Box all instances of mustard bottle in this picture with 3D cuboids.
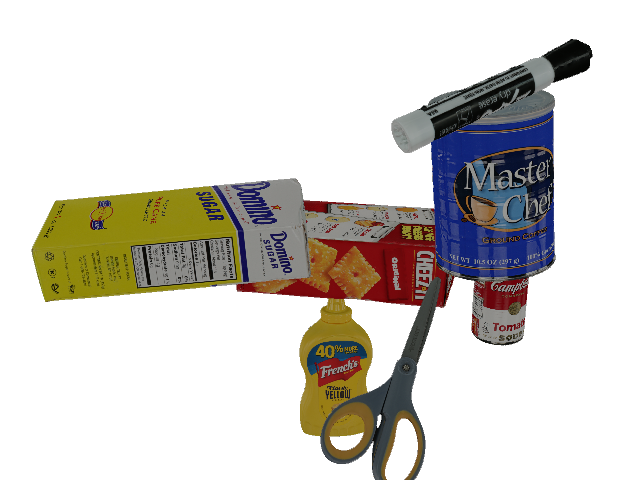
[{"bbox_3d":[0.021,0.161,1.408,0.096,0.192,0.058,-1,16,-5],"label":"mustard bottle"}]

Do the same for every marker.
[{"bbox_3d":[0.093,-0.078,0.562,0.121,0.020,0.020,-26,8,-16],"label":"marker"}]

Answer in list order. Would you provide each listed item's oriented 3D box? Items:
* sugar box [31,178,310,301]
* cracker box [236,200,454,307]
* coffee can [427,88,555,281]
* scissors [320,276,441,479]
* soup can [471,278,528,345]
[{"bbox_3d":[-0.097,-0.003,0.722,0.176,0.048,0.093,-8,24,-1],"label":"sugar box"},{"bbox_3d":[0.035,0.011,1.122,0.214,0.072,0.164,5,15,12],"label":"cracker box"},{"bbox_3d":[0.145,-0.049,0.895,0.103,0.140,0.103,-5,21,2],"label":"coffee can"},{"bbox_3d":[0.053,0.116,0.914,0.096,0.201,0.016,5,-30,1],"label":"scissors"},{"bbox_3d":[0.227,0.072,1.348,0.068,0.102,0.068,0,23,0],"label":"soup can"}]
